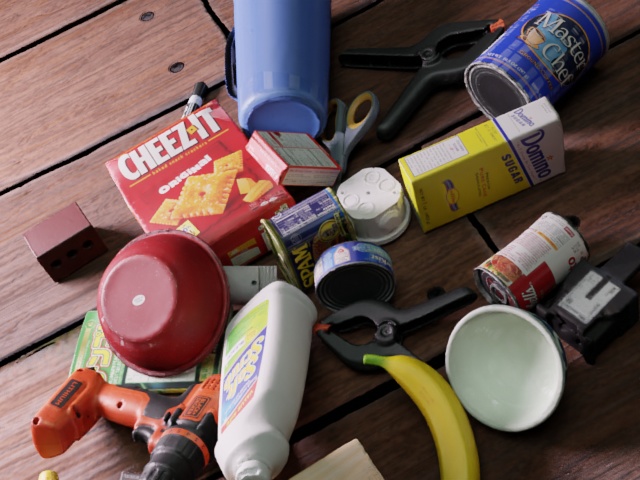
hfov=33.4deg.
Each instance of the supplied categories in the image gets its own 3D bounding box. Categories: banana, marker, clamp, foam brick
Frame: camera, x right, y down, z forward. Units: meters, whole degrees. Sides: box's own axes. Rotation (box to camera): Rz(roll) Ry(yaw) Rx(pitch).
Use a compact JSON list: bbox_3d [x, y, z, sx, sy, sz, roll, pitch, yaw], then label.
[{"bbox_3d":[0.111,0.185,1.011,0.069,0.037,0.198,-25,64,-3],"label":"banana"},{"bbox_3d":[-0.170,-0.160,1.389,0.020,0.020,0.121,3,55,19],"label":"marker"},{"bbox_3d":[0.081,0.092,1.103,0.172,0.039,0.120,13,62,23],"label":"clamp"},{"bbox_3d":[-0.307,0.003,1.285,0.078,0.053,0.051,-33,52,-9],"label":"foam brick"},{"bbox_3d":[0.130,-0.225,1.333,0.210,0.036,0.165,-30,51,-1],"label":"clamp"}]

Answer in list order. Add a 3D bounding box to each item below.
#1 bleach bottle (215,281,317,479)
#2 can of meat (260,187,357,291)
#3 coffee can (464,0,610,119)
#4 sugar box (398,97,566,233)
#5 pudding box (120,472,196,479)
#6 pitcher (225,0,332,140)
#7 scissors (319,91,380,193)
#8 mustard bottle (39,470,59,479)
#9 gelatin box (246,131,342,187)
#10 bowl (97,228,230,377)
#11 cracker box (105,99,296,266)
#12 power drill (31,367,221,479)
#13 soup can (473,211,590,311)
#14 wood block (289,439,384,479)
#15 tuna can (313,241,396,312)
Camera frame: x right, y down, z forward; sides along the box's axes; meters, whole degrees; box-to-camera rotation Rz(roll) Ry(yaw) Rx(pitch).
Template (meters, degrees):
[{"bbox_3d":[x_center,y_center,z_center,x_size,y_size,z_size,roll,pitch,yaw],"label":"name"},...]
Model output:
[{"bbox_3d":[-0.052,0.145,1.018,0.103,0.068,0.251,-43,21,20],"label":"bleach bottle"},{"bbox_3d":[-0.008,0.002,1.162,0.084,0.102,0.057,-29,50,-8],"label":"can of meat"},{"bbox_3d":[0.252,-0.208,1.239,0.140,0.103,0.103,-44,54,-17],"label":"coffee can"},{"bbox_3d":[0.180,-0.081,1.171,0.176,0.093,0.048,-22,51,1],"label":"sugar box"},{"bbox_3d":[-0.149,0.278,1.034,0.114,0.039,0.090,1,55,18],"label":"pudding box"},{"bbox_3d":[-0.054,-0.232,1.348,0.145,0.149,0.243,0,55,-1],"label":"pitcher"},{"bbox_3d":[0.037,-0.101,1.264,0.096,0.016,0.202,-30,46,26],"label":"scissors"},{"bbox_3d":[-0.263,0.312,1.030,0.096,0.058,0.191,-20,51,10],"label":"mustard bottle"},{"bbox_3d":[-0.030,-0.093,1.230,0.089,0.030,0.073,-3,40,-43],"label":"gelatin box"},{"bbox_3d":[-0.179,0.064,1.134,0.162,0.055,0.162,-3,81,21],"label":"bowl"},{"bbox_3d":[-0.139,-0.054,1.264,0.164,0.072,0.214,-31,50,-8],"label":"cracker box"},{"bbox_3d":[-0.190,0.194,1.068,0.188,0.057,0.184,6,30,20],"label":"power drill"},{"bbox_3d":[0.217,0.026,1.094,0.102,0.068,0.069,-38,52,-13],"label":"soup can"},{"bbox_3d":[-0.031,0.276,0.943,0.206,0.091,0.090,-30,65,-12],"label":"wood block"},{"bbox_3d":[0.036,0.040,1.128,0.086,0.086,0.034,-13,49,7],"label":"tuna can"}]
